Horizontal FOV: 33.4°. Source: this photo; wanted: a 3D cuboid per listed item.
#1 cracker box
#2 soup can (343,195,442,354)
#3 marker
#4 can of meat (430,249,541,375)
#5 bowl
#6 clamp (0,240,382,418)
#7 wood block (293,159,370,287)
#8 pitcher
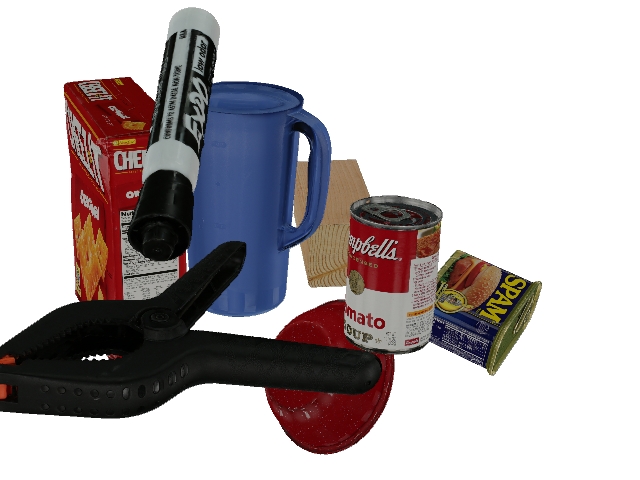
[{"bbox_3d":[-0.174,-0.018,0.937,0.072,0.214,0.164,-9,26,-23],"label":"cracker box"},{"bbox_3d":[0.053,0.025,0.793,0.068,0.102,0.068,2,21,-1],"label":"soup can"},{"bbox_3d":[-0.047,-0.038,0.350,0.020,0.020,0.121,0,43,0],"label":"marker"},{"bbox_3d":[0.140,0.062,0.966,0.084,0.057,0.101,25,42,21],"label":"can of meat"},{"bbox_3d":[-0.005,0.132,1.078,0.162,0.162,0.055,0,-17,43],"label":"bowl"},{"bbox_3d":[-0.092,0.053,0.611,0.209,0.036,0.165,-8,29,-26],"label":"clamp"},{"bbox_3d":[0.018,-0.027,1.416,0.090,0.090,0.206,-2,27,-6],"label":"wood block"},{"bbox_3d":[-0.078,-0.043,1.153,0.144,0.243,0.149,-5,23,-17],"label":"pitcher"}]
